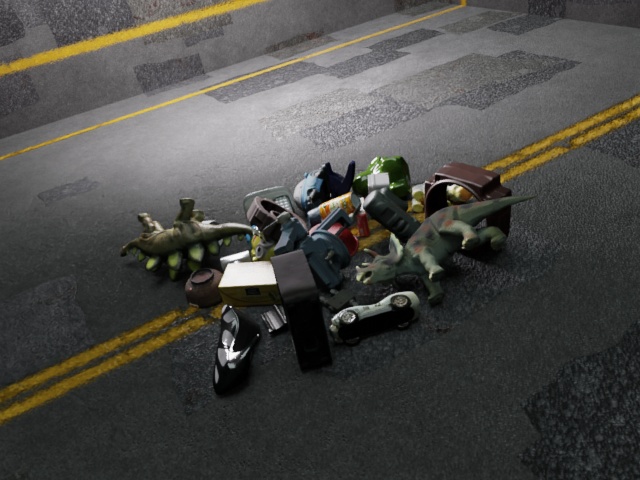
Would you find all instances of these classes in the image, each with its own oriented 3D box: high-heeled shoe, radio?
[{"bbox_3d":[-0.199,0.231,1.169,0.145,0.086,0.249,-53,24,-5],"label":"high-heeled shoe"},{"bbox_3d":[-0.036,0.145,1.078,0.073,0.229,0.131,-16,39,-5],"label":"radio"}]

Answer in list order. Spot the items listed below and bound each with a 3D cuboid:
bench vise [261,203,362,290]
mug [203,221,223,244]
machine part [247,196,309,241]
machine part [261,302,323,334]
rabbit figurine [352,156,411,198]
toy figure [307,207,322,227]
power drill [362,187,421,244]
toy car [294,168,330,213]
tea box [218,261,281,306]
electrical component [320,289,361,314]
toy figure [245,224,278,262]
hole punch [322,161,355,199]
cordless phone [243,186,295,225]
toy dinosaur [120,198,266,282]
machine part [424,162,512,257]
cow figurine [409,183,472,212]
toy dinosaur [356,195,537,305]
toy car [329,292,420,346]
[{"bbox_3d":[0.002,-0.008,1.308,0.240,0.223,0.129,-46,2,-34],"label":"bench vise"},{"bbox_3d":[-0.346,-0.003,1.531,0.107,0.080,0.109,0,47,31],"label":"mug"},{"bbox_3d":[-0.112,-0.046,1.417,0.056,0.179,0.180,-57,35,13],"label":"machine part"},{"bbox_3d":[-0.063,0.164,1.227,0.139,0.039,0.084,-22,30,-12],"label":"machine part"},{"bbox_3d":[0.176,-0.195,1.617,0.170,0.121,0.159,-15,27,22],"label":"rabbit figurine"},{"bbox_3d":[0.042,-0.074,1.521,0.154,0.064,0.058,-15,59,-9],"label":"toy figure"},{"bbox_3d":[0.204,-0.050,1.378,0.086,0.232,0.207,-50,14,19],"label":"power drill"},{"bbox_3d":[-0.025,-0.132,1.600,0.103,0.109,0.162,-9,40,26],"label":"toy car"},{"bbox_3d":[-0.150,0.105,1.311,0.170,0.068,0.098,-2,35,12],"label":"tea box"},{"bbox_3d":[0.046,0.144,1.236,0.063,0.021,0.094,-35,41,-30],"label":"electrical component"},{"bbox_3d":[-0.145,0.007,1.442,0.089,0.082,0.180,11,16,-27],"label":"toy figure"},{"bbox_3d":[0.065,-0.175,1.569,0.092,0.115,0.142,-10,12,7],"label":"hole punch"},{"bbox_3d":[-0.137,-0.059,1.552,0.147,0.088,0.184,-15,53,-5],"label":"cordless phone"},{"bbox_3d":[-0.354,-0.001,1.429,0.472,0.105,0.198,-15,66,22],"label":"toy dinosaur"},{"bbox_3d":[0.352,-0.073,1.300,0.087,0.200,0.202,-30,38,-30],"label":"machine part"},{"bbox_3d":[0.340,-0.132,1.517,0.167,0.068,0.098,-5,28,7],"label":"cow figurine"},{"bbox_3d":[0.271,-0.002,1.206,0.405,0.131,0.192,-38,48,2],"label":"toy dinosaur"},{"bbox_3d":[0.116,0.165,1.138,0.202,0.073,0.056,-16,37,-7],"label":"toy car"}]
